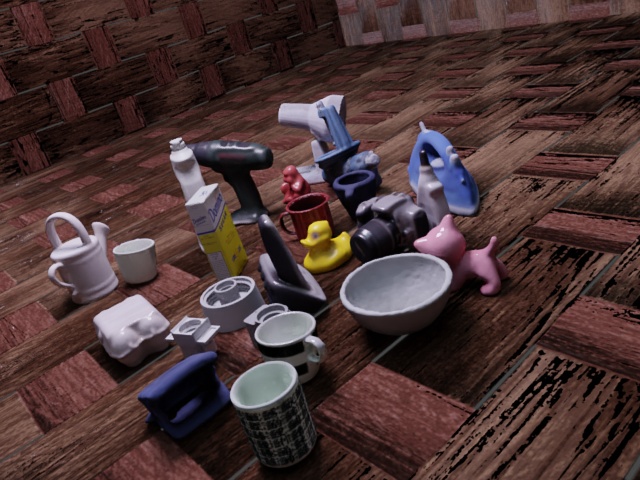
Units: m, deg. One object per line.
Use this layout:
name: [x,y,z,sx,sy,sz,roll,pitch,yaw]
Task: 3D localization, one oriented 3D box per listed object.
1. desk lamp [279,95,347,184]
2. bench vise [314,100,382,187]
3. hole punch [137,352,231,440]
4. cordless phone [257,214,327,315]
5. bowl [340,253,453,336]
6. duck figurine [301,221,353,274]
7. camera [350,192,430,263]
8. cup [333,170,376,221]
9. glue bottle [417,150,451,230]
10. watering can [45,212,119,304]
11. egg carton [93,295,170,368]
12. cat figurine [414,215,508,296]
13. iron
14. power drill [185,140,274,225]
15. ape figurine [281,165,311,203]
desk lamp: [-0.013,-0.261,1.484,0.202,0.214,0.118,-8,26,18]
bench vise: [0.066,-0.225,1.356,0.206,0.220,0.122,5,32,38]
hole punch: [-0.192,0.200,0.783,0.109,0.091,0.100,-34,30,-33]
cordless phone: [-0.063,0.029,0.949,0.094,0.185,0.147,-22,25,-11]
bowl: [0.117,0.090,0.844,0.167,0.075,0.167,-13,25,7]
duck figurine: [0.010,0.004,1.074,0.105,0.086,0.077,-26,27,-20]
camera: [0.109,-0.025,1.056,0.137,0.101,0.142,-31,29,-29]
cup: [0.079,-0.084,1.204,0.091,0.095,0.118,-8,26,17]
glue bottle: [0.200,-0.080,1.030,0.037,0.173,0.078,-24,26,-16]
watering can: [-0.510,0.026,1.213,0.101,0.194,0.172,-14,25,5]
egg carton: [-0.324,0.154,0.984,0.107,0.069,0.149,-30,28,-27]
cat figurine: [0.216,0.018,0.883,0.127,0.118,0.067,0,30,31]
iron: [0.259,-0.156,1.190,0.118,0.142,0.258,-18,25,-4]
power drill: [-0.209,-0.142,1.362,0.229,0.209,0.076,-8,26,18]
ape figurine: [-0.065,-0.139,1.409,0.076,0.092,0.077,-21,25,-9]
